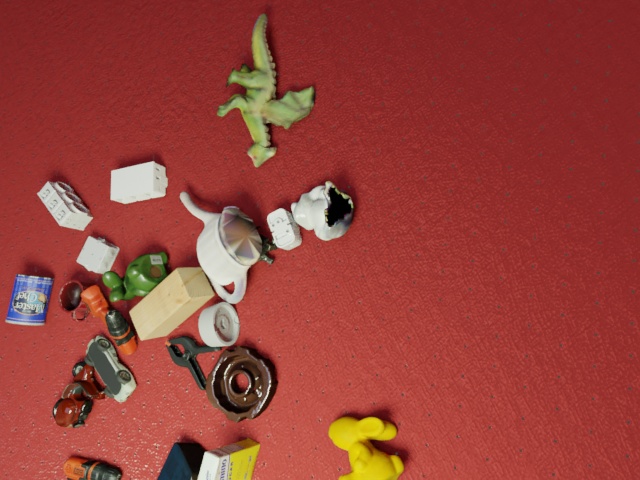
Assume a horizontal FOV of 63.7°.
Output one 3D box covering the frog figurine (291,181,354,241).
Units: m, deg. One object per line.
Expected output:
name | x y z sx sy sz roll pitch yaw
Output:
frog figurine | 0.004 -0.064 1.266 0.157 0.123 0.138 -24 78 53

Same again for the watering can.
watering can | -0.261 -0.011 1.315 0.221 0.105 0.351 -37 72 44

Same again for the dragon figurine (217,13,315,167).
dragon figurine | -0.128 -0.399 1.391 0.243 0.122 0.411 20 88 6
